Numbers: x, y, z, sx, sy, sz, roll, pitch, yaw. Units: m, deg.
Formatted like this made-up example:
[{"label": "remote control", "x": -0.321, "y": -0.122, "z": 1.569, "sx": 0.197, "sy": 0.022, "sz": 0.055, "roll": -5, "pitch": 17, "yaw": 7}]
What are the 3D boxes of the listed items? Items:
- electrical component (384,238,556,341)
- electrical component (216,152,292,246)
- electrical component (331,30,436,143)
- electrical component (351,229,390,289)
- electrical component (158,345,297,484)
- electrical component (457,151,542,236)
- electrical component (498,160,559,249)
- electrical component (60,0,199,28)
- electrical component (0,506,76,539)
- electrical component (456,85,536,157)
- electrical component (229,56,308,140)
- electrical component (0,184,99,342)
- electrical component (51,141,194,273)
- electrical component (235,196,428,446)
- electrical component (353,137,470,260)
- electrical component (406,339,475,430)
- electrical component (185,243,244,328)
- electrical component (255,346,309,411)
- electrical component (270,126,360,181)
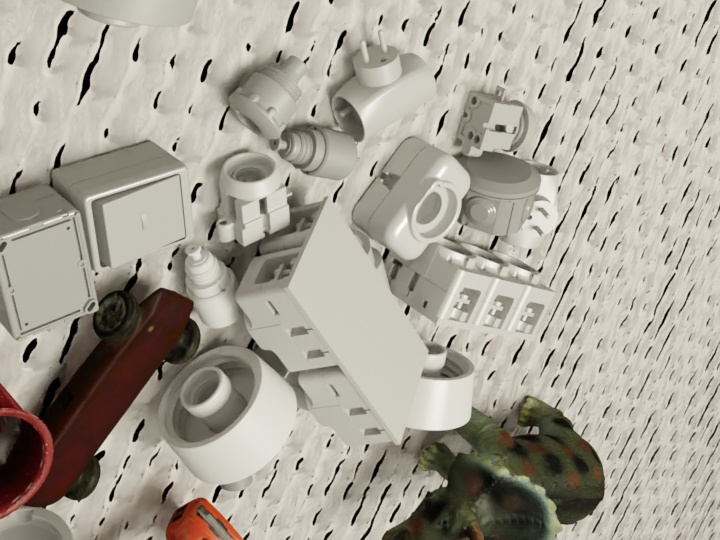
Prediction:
[{"label": "electrical component", "x": 0.103, "y": 0.012, "z": 1.012, "sx": 0.150, "sy": 0.089, "sz": 0.061, "roll": 12, "pitch": 106, "yaw": -45}, {"label": "electrical component", "x": -0.084, "y": -0.057, "z": 0.834, "sx": 0.066, "sy": 0.048, "sz": 0.055, "roll": -27, "pitch": 138, "yaw": -27}, {"label": "electrical component", "x": 0.016, "y": -0.154, "z": 0.865, "sx": 0.077, "sy": 0.043, "sz": 0.079, "roll": -34, "pitch": 133, "yaw": -22}, {"label": "electrical component", "x": 0.000, "y": 0.000, "z": 0.946, "sx": 0.043, "sy": 0.043, "sz": 0.081, "roll": -35, "pitch": 134, "yaw": -21}, {"label": "electrical component", "x": -0.113, "y": 0.111, "z": 0.869, "sx": 0.108, "sy": 0.108, "sz": 0.060, "roll": -45, "pitch": 131, "yaw": -11}, {"label": "electrical component", "x": 0.123, "y": -0.072, "z": 0.987, "sx": 0.080, "sy": 0.080, "sz": 0.051, "roll": -18, "pitch": 131, "yaw": -34}, {"label": "electrical component", "x": 0.168, "y": -0.057, "z": 1.039, "sx": 0.044, "sy": 0.079, "sz": 0.077, "roll": 7, "pitch": 113, "yaw": -13}, {"label": "electrical component", "x": -0.147, "y": -0.183, "z": 0.656, "sx": 0.108, "sy": 0.108, "sz": 0.060, "roll": -3, "pitch": 123, "yaw": -41}, {"label": "electrical component", "x": -0.259, "y": 0.242, "z": 0.819, "sx": 0.108, "sy": 0.108, "sz": 0.060, "roll": -36, "pitch": 140, "yaw": -20}, {"label": "electrical component", "x": 0.126, "y": -0.133, "z": 0.977, "sx": 0.055, "sy": 0.048, "sz": 0.066, "roll": 3, "pitch": 113, "yaw": -35}, {"label": "electrical component", "x": -0.064, "y": -0.132, "z": 0.806, "sx": 0.062, "sy": 0.048, "sz": 0.048, "roll": -53, "pitch": 138, "yaw": -14}, {"label": "electrical component", "x": -0.223, "y": -0.002, "z": 0.730, "sx": 0.062, "sy": 0.061, "sz": 0.096, "roll": -24, "pitch": 129, "yaw": -30}, {"label": "electrical component", "x": -0.159, "y": -0.046, "z": 0.760, "sx": 0.096, "sy": 0.061, "sz": 0.061, "roll": -22, "pitch": 128, "yaw": -31}, {"label": "electrical component", "x": -0.021, "y": 0.047, "z": 0.889, "sx": 0.186, "sy": 0.060, "sz": 0.105, "roll": 57, "pitch": 37, "yaw": -32}, {"label": "electrical component", "x": 0.048, "y": -0.061, "z": 0.940, "sx": 0.095, "sy": 0.059, "sz": 0.054, "roll": -53, "pitch": 138, "yaw": -2}, {"label": "electrical component", "x": 0.057, "y": 0.100, "z": 1.016, "sx": 0.108, "sy": 0.108, "sz": 0.060, "roll": -5, "pitch": 112, "yaw": -40}, {"label": "electrical component", "x": -0.118, "y": 0.011, "z": 0.848, "sx": 0.040, "sy": 0.040, "sz": 0.078, "roll": -38, "pitch": 135, "yaw": -19}, {"label": "electrical component", "x": -0.046, "y": 0.080, "z": 0.951, "sx": 0.083, "sy": 0.047, "sz": 0.075, "roll": 26, "pitch": 96, "yaw": -48}, {"label": "electrical component", "x": -0.038, "y": -0.095, "z": 0.855, "sx": 0.078, "sy": 0.040, "sz": 0.040, "roll": 6, "pitch": 111, "yaw": -44}]
